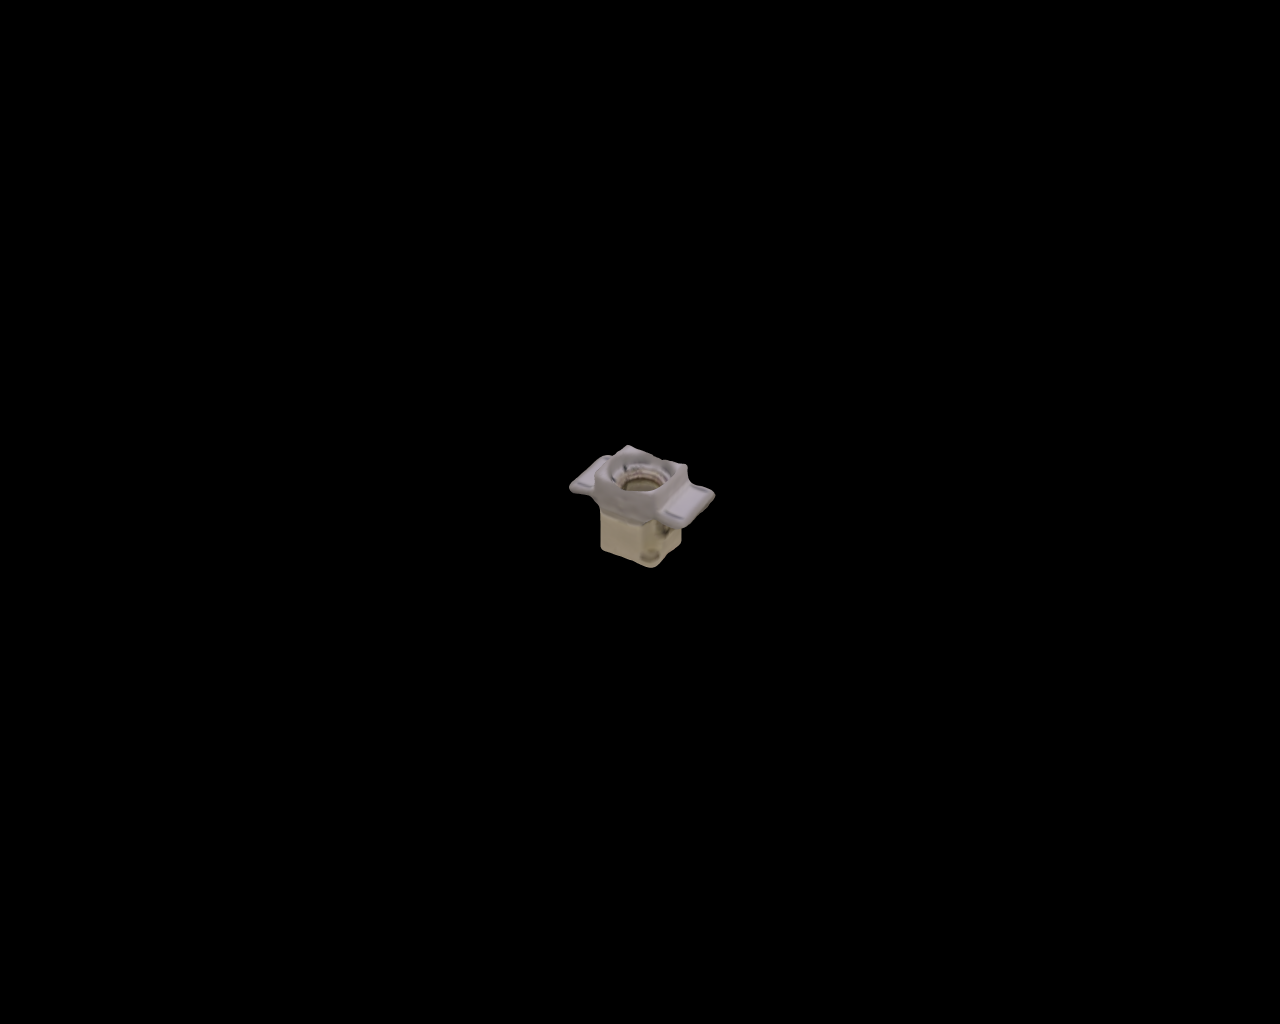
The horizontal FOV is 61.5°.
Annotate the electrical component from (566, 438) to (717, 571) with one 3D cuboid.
[{"bbox_3d":[0.001,-0.003,0.650,0.081,0.063,0.042,21,41,26],"label":"electrical component"}]
